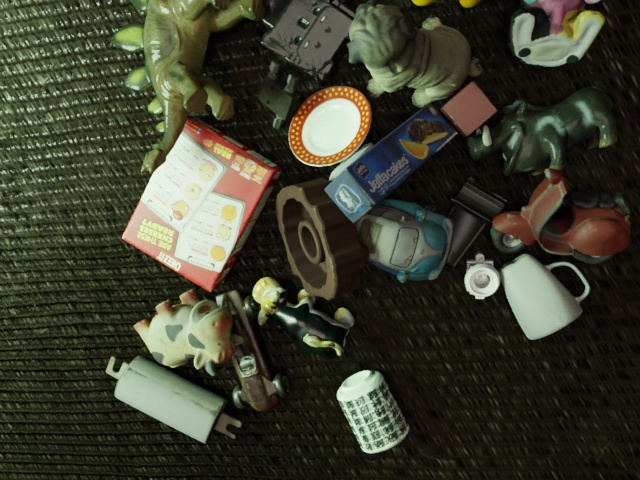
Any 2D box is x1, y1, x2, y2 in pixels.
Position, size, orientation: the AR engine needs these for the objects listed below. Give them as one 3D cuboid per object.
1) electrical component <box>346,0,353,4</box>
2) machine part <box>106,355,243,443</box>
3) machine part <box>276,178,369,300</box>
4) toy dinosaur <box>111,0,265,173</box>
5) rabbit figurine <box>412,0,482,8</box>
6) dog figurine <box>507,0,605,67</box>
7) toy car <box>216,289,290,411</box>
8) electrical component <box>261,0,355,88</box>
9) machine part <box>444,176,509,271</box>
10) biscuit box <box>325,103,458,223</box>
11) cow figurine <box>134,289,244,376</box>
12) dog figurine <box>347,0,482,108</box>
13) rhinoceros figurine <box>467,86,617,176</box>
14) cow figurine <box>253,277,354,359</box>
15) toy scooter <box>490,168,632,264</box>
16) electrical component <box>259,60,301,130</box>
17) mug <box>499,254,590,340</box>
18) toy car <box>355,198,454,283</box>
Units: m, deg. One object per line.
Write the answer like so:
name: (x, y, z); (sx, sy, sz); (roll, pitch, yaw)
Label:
electrical component: (0.012, -0.388, 0.727); (0.119, 0.075, 0.048); (36, 74, -1)
machine part: (-0.241, 0.260, 0.877); (0.243, 0.079, 0.079); (24, 102, 4)
machine part: (-0.002, -0.002, 0.754); (0.056, 0.179, 0.179); (-20, 96, -23)
toy dinosaur: (-0.186, -0.319, 0.741); (0.199, 0.105, 0.471); (15, 88, 27)
rabbit figurine: (0.181, -0.388, 0.687); (0.173, 0.122, 0.162); (-30, 96, -6)
dog figurine: (0.299, -0.358, 0.680); (0.109, 0.191, 0.219); (4, 65, 12)
toy car: (-0.118, 0.179, 0.857); (0.089, 0.053, 0.202); (-17, 97, 15)
electrical component: (-0.018, -0.299, 0.761); (0.134, 0.058, 0.115); (35, 101, 2)
machine part: (0.207, -0.016, 0.777); (0.084, 0.039, 0.139); (33, 101, -2)
biscuit box: (0.096, -0.104, 0.705); (0.059, 0.203, 0.063); (50, 146, -1)
cow figurine: (-0.193, 0.144, 0.805); (0.195, 0.085, 0.127); (-32, 88, 45)
dog figurine: (0.126, -0.236, 0.678); (0.172, 0.190, 0.121); (-5, 98, 9)
rhinoceros figurine: (0.297, -0.143, 0.723); (0.190, 0.073, 0.112); (-20, 96, 12)
cow figurine: (-0.035, 0.119, 0.809); (0.167, 0.098, 0.068); (26, 109, 5)
toy scooter: (0.326, -0.035, 0.704); (0.184, 0.075, 0.135); (4, 134, 2)
electrical component: (-0.062, -0.210, 0.785); (0.063, 0.021, 0.094); (40, 136, 16)
mug: (0.310, 0.068, 0.751); (0.109, 0.081, 0.107); (-37, 82, 20)
toy car: (0.096, -0.008, 0.747); (0.162, 0.103, 0.109); (23, 103, 28)
